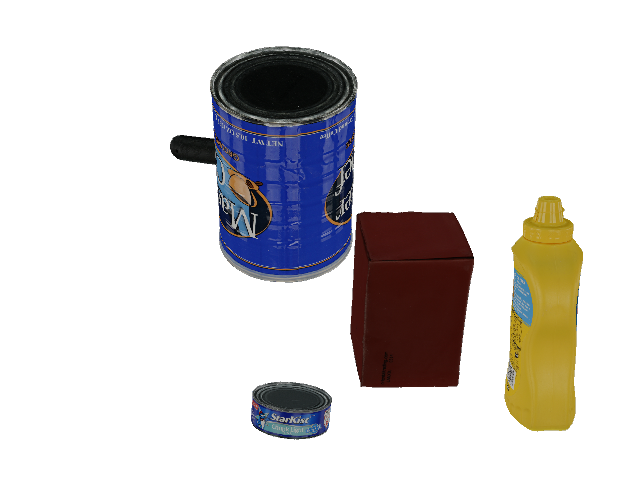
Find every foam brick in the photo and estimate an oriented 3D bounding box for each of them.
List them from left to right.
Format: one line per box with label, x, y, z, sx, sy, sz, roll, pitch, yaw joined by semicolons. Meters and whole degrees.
foam brick;0.044;0.030;0.544;0.053;0.078;0.051;0;30;-5

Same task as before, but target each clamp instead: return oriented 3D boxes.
clamp;-0.064;-0.084;1.061;0.120;0.039;0.172;-25;36;-33

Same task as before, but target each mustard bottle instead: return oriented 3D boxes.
mustard bottle;0.189;0.057;0.902;0.058;0.192;0.096;-1;17;2

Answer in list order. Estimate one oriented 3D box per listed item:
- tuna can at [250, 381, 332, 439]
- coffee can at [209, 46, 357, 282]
tuna can;-0.032;0.182;1.144;0.086;0.034;0.086;5;12;-1
coffee can;-0.026;-0.055;0.778;0.103;0.140;0.103;0;39;0
